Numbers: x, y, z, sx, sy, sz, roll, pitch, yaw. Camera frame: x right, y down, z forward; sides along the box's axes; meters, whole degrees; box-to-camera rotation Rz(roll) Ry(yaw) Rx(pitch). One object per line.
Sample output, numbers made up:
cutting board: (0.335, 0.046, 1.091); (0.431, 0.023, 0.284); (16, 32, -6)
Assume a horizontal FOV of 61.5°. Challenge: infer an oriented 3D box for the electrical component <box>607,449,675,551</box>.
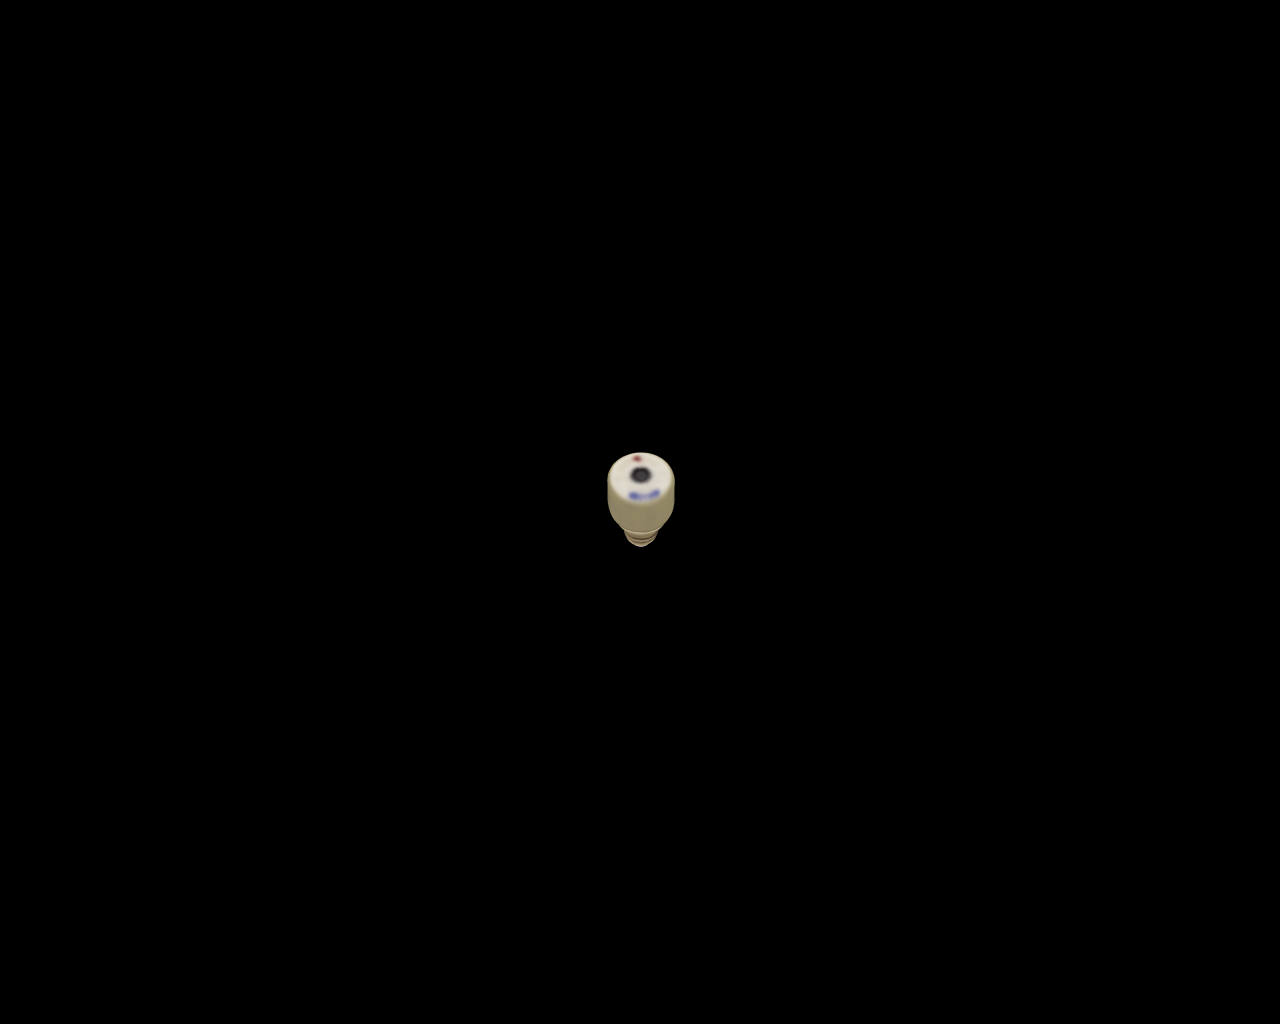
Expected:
electrical component: (0.001, -0.003, 0.650); (0.040, 0.040, 0.078); (0, -35, 0)
